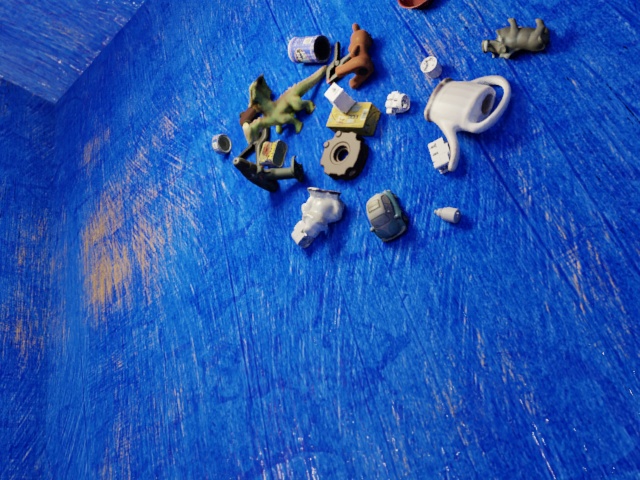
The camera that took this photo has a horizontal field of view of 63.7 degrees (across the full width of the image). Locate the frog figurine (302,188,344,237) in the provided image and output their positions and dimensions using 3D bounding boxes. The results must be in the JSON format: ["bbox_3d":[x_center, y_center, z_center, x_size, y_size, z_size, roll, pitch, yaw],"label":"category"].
[{"bbox_3d":[0.005,-0.085,1.696,0.122,0.137,0.160,180,101,-85],"label":"frog figurine"}]

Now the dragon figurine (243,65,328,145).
[{"bbox_3d":[-0.152,-0.530,1.932,0.124,0.240,0.409,36,98,47],"label":"dragon figurine"}]

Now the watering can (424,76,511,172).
[{"bbox_3d":[0.395,-0.353,1.477,0.226,0.102,0.351,26,71,41],"label":"watering can"}]
